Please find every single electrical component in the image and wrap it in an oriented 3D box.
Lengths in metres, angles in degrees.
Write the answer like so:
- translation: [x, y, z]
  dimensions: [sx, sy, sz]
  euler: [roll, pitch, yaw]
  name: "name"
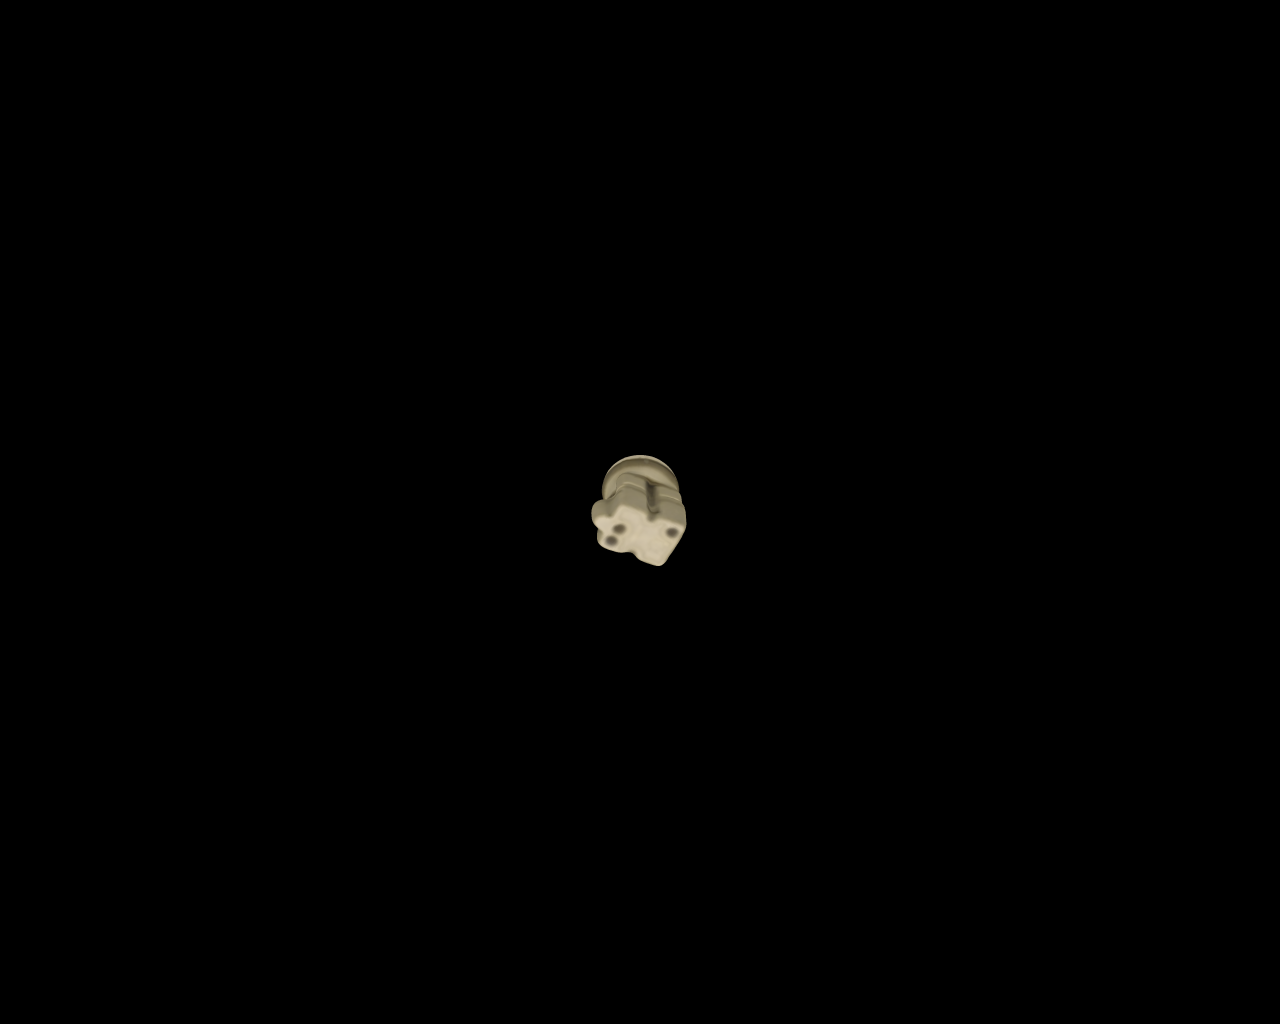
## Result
- translation: [0.001, -0.003, 0.650]
  dimensions: [0.066, 0.048, 0.055]
  euler: [21, 35, -15]
  name: "electrical component"
